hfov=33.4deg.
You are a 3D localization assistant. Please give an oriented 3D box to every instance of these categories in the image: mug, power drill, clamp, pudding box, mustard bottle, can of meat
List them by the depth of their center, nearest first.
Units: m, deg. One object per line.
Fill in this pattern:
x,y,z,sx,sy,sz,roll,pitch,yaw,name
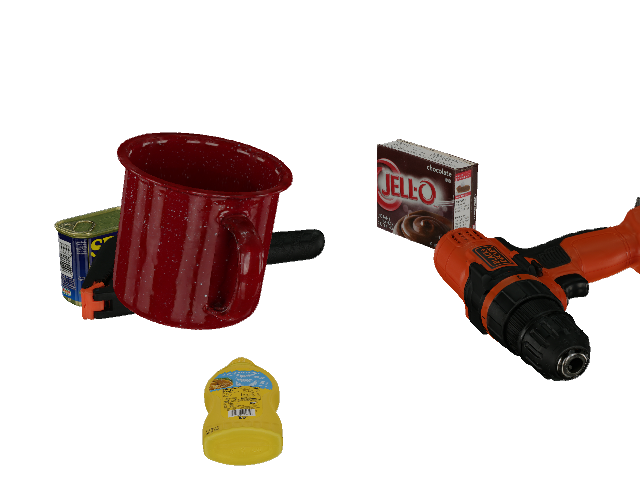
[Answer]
-0.061,0.000,0.565,0.093,0.081,0.117,-3,26,-33,mug
0.196,0.030,0.767,0.187,0.057,0.184,-9,28,-16,power drill
-0.123,0.004,0.891,0.165,0.036,0.209,30,41,35,clamp
0.104,-0.045,1.062,0.039,0.090,0.114,-20,28,-37,pudding box
-0.231,0.017,1.148,0.058,0.084,0.101,18,25,40,can of meat
-0.099,0.205,1.349,0.096,0.058,0.191,-3,26,-3,mustard bottle
